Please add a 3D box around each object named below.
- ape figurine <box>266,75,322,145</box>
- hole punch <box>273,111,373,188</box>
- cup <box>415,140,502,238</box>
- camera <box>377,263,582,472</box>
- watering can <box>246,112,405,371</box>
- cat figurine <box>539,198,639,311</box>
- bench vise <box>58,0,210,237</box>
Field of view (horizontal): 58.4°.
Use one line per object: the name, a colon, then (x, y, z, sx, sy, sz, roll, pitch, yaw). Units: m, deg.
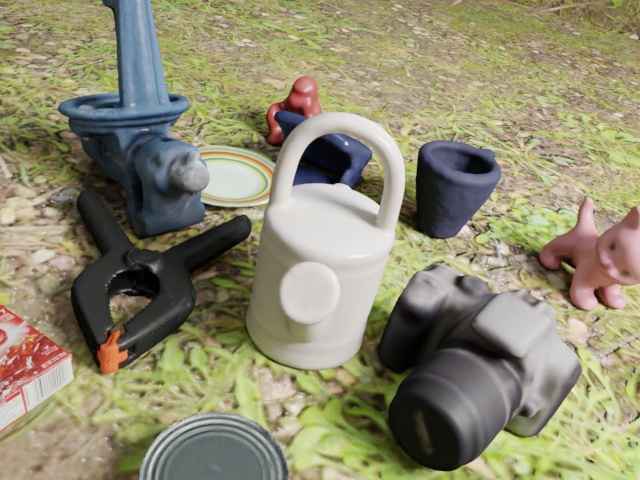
ape figurine: (-0.027, -0.171, 0.753, 0.077, 0.092, 0.076, 30, 38, 23)
hole punch: (0.002, -0.111, 0.677, 0.108, 0.091, 0.101, 26, 37, 19)
cup: (0.151, -0.055, 0.646, 0.091, 0.095, 0.118, 35, 40, 29)
camera: (0.101, 0.088, 0.419, 0.142, 0.101, 0.137, 34, 40, 28)
watering can: (0.006, 0.002, 0.427, 0.101, 0.194, 0.172, 2, 36, -16)
cat figurine: (0.298, 0.008, 0.584, 0.067, 0.118, 0.127, 1, 36, -18)
bench vise: (-0.156, -0.130, 0.537, 0.207, 0.220, 0.122, 28, 37, 21)
